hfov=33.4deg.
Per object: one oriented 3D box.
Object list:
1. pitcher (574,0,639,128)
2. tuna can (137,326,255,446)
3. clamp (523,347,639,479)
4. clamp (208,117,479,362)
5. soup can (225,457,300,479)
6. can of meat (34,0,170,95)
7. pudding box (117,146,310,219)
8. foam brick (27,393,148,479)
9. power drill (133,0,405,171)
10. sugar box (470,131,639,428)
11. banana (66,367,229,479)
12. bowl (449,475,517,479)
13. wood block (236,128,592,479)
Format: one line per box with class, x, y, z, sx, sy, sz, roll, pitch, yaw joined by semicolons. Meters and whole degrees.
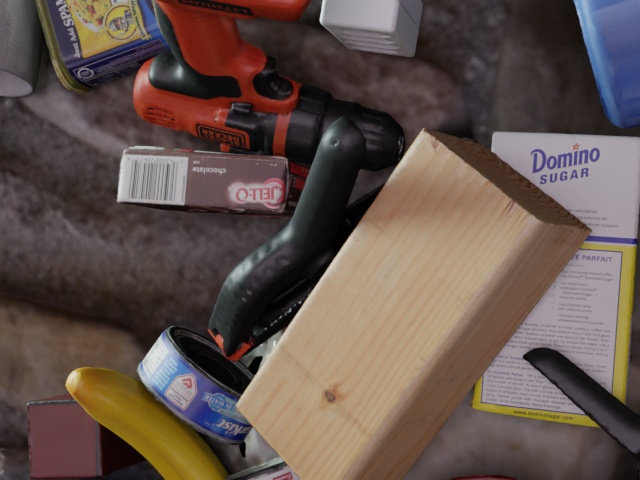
pitcher;0.274;-0.136;0.603;0.243;0.145;0.149;-15;73;17
tuna can;-0.075;0.094;0.697;0.086;0.086;0.034;37;95;12
clamp;0.181;0.142;0.602;0.172;0.039;0.120;18;92;21
clamp;-0.004;0.001;0.659;0.210;0.164;0.036;-43;67;19
soup can;-0.015;0.193;0.689;0.068;0.068;0.102;-21;83;13
can of meat;-0.146;-0.163;0.738;0.084;0.057;0.102;-18;85;11
pudding box;-0.062;-0.035;0.696;0.113;0.090;0.039;6;89;15
foam brick;-0.155;0.129;0.721;0.051;0.078;0.053;-5;85;15
power drill;-0.034;-0.110;0.645;0.184;0.188;0.057;12;64;6
sugar box;0.149;0.023;0.664;0.093;0.048;0.176;5;87;18
banana;-0.094;0.146;0.693;0.037;0.069;0.197;-30;109;9
bowl;0.108;0.223;0.663;0.162;0.055;0.162;0;88;14
wood block;0.053;0.047;0.634;0.091;0.090;0.206;43;110;27
